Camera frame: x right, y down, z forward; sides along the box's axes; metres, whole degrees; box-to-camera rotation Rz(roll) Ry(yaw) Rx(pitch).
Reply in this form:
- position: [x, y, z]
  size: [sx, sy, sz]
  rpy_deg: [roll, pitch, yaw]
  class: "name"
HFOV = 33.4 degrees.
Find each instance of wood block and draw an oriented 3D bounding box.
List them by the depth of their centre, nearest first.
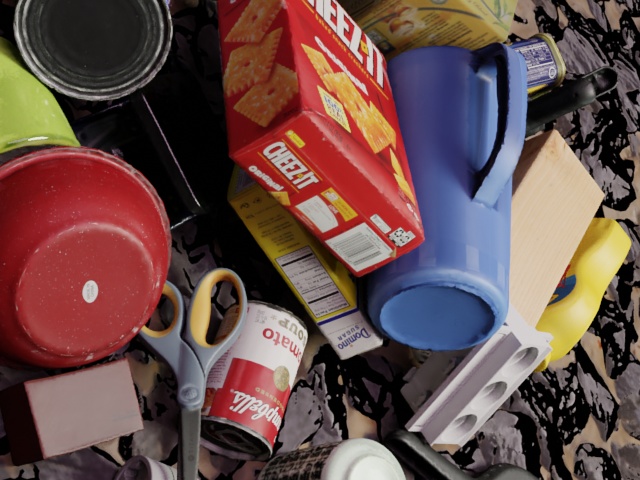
- position: [0.177, 0.000, 1.006]
  size: [0.090, 0.090, 0.205]
  rpy_deg: [49, 50, -15]
  class: "wood block"

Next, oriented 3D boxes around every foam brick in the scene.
- position: [-0.167, 0.115, 0.715]
  size: [0.078, 0.051, 0.053]
  rpy_deg: [-9, 82, -40]
  class: "foam brick"

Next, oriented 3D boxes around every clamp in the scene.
- position: [0.141, 0.253, 0.922]
  size: [0.209, 0.036, 0.164]
  rpy_deg: [13, 67, -35]
  class: "clamp"
- position: [0.206, -0.121, 1.026]
  size: [0.120, 0.172, 0.039]
  rpy_deg: [-19, 88, -51]
  class: "clamp"

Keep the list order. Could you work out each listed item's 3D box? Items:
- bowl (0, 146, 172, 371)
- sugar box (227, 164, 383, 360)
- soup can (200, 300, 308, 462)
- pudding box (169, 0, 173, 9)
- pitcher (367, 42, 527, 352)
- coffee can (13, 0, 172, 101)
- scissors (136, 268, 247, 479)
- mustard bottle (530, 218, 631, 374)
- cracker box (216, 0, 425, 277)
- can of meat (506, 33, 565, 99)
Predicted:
- position: [-0.161, 0.023, 0.696]
  size: [0.161, 0.055, 0.162]
  rpy_deg: [-13, 117, -28]
  class: "bowl"
- position: [-0.005, 0.001, 0.844]
  size: [0.176, 0.048, 0.093]
  rpy_deg: [53, 25, -28]
  class: "sugar box"
- position: [-0.054, 0.105, 0.799]
  size: [0.068, 0.069, 0.102]
  rpy_deg: [34, 55, -25]
  class: "soup can"
- position: [-0.151, -0.249, 0.856]
  size: [0.089, 0.039, 0.113]
  rpy_deg: [22, 76, -32]
  class: "pudding box"
- position: [0.103, -0.040, 0.873]
  size: [0.149, 0.145, 0.242]
  rpy_deg: [71, 19, -49]
  class: "pitcher"
- position: [-0.158, -0.174, 0.751]
  size: [0.102, 0.103, 0.140]
  rpy_deg: [31, 22, -27]
  class: "coffee can"
- position: [-0.108, 0.101, 0.751]
  size: [0.096, 0.016, 0.201]
  rpy_deg: [12, 55, 7]
  class: "scissors"
- position: [0.224, 0.060, 1.017]
  size: [0.058, 0.096, 0.191]
  rpy_deg: [51, 51, -16]
  class: "mustard bottle"
- position: [-0.001, -0.103, 0.801]
  size: [0.164, 0.072, 0.213]
  rpy_deg: [43, 28, -41]
  class: "cracker box"
- position: [0.175, -0.157, 1.054]
  size: [0.083, 0.102, 0.057]
  rpy_deg: [-19, 84, -39]
  class: "can of meat"
